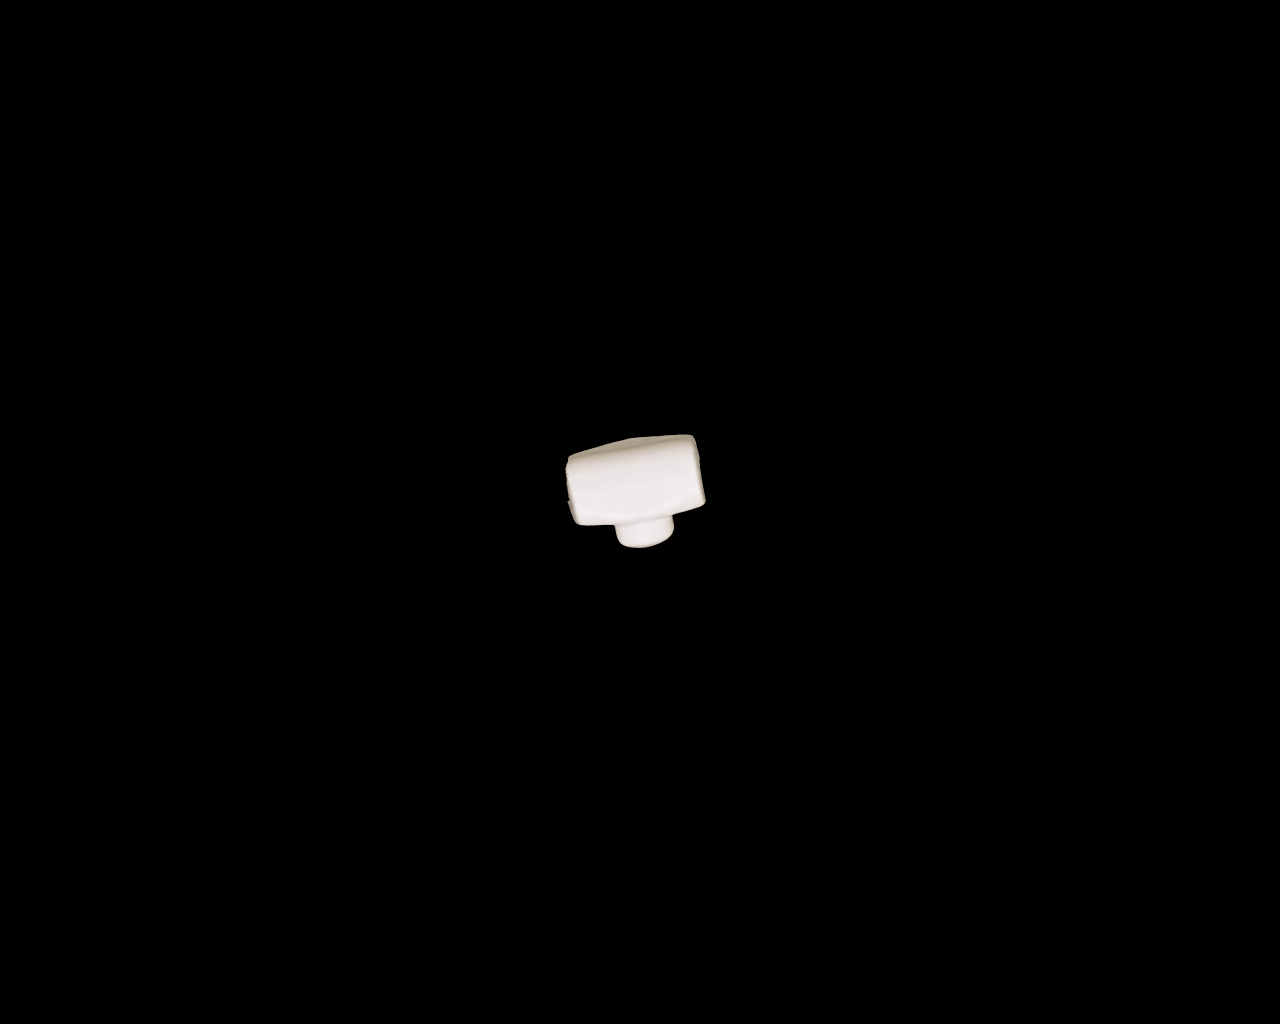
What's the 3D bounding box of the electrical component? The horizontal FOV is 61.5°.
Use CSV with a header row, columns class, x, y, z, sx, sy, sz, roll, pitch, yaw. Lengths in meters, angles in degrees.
class,x,y,z,sx,sy,sz,roll,pitch,yaw
electrical component,0.001,-0.003,0.650,0.077,0.079,0.044,-10,20,3
